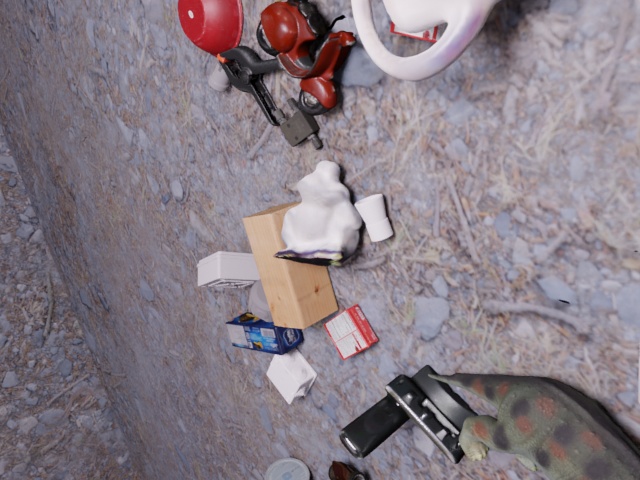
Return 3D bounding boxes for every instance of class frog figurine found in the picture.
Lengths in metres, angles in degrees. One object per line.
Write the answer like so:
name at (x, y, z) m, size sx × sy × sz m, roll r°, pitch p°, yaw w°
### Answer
frog figurine at (0.003, -0.041, 0.824) m, size 0.137 × 0.161 × 0.122 m, roll -7°, pitch -20°, yaw 44°

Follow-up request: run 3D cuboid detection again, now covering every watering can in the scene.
watering can at (0.120, -0.338, 0.519) m, size 0.223 × 0.350 × 0.104 m, roll -9°, pitch -10°, yaw 38°
